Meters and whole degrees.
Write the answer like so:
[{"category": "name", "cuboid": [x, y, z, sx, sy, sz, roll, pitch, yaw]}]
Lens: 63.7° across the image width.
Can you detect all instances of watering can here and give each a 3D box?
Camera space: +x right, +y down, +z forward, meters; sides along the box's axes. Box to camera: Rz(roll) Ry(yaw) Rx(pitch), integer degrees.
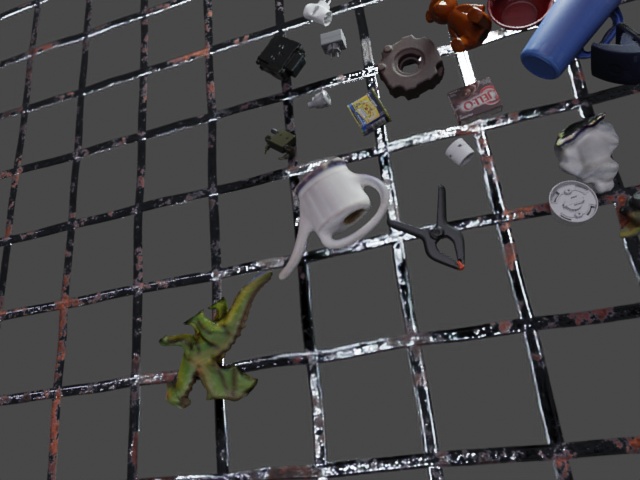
[{"category": "watering can", "cuboid": [0.004, -0.065, 1.299, 0.346, 0.102, 0.228, -33, 64, 6]}]

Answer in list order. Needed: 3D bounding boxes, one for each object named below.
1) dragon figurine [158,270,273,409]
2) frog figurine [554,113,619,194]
[{"category": "dragon figurine", "cuboid": [-0.239, 0.277, 1.284, 0.409, 0.122, 0.244, -33, 82, 8]}, {"category": "frog figurine", "cuboid": [0.610, -0.188, 1.156, 0.138, 0.123, 0.158, -36, 100, -4]}]
